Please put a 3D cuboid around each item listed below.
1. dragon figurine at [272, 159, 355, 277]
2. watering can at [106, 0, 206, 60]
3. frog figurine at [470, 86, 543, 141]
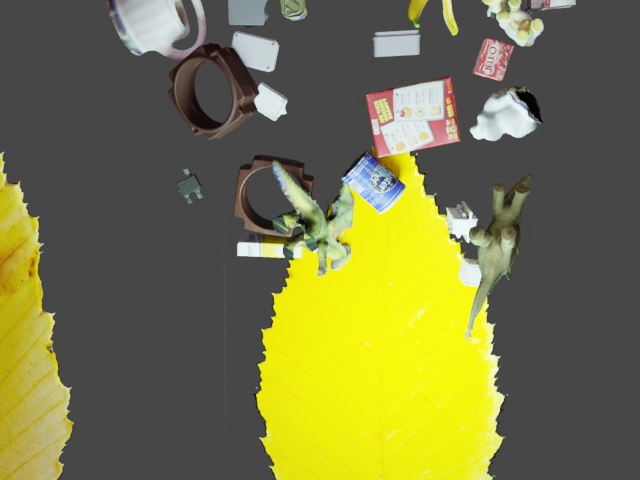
[{"bbox_3d":[0.004,-0.067,1.336,0.122,0.402,0.247,11,38,34],"label":"dragon figurine"},{"bbox_3d":[-0.417,-0.599,1.255,0.224,0.343,0.106,-19,20,9],"label":"watering can"},{"bbox_3d":[0.468,-0.309,1.307,0.136,0.125,0.157,33,-38,-15],"label":"frog figurine"}]
